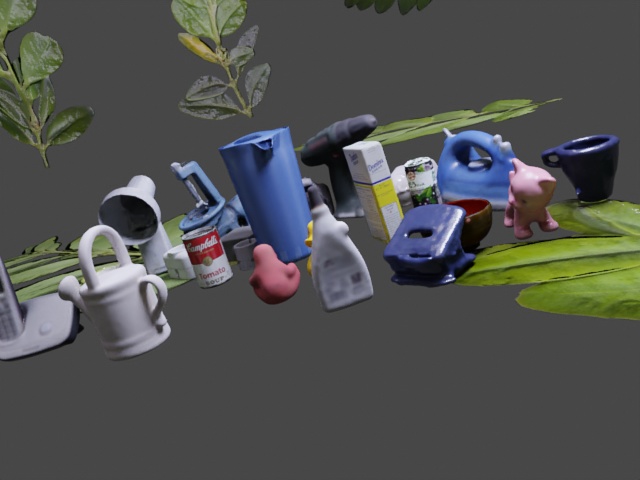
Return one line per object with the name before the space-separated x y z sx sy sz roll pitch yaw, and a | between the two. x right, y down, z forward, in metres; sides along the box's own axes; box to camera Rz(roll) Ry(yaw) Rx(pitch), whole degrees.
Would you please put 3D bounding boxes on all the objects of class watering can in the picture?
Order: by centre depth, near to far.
watering can | -0.312 0.075 0.856 0.173 0.194 0.101 -17 15 0

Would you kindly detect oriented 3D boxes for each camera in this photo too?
camera | -0.043 -0.079 1.284 0.143 0.101 0.136 -17 15 1

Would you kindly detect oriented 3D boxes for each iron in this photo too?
iron | 0.300 -0.137 1.041 0.119 0.141 0.257 -21 16 -16

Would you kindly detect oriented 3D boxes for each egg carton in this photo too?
egg carton | 0.204 -0.125 1.239 0.107 0.069 0.150 -11 16 20

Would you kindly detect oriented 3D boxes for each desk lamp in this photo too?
desk lamp | -0.382 -0.030 1.260 0.118 0.214 0.203 -16 15 4

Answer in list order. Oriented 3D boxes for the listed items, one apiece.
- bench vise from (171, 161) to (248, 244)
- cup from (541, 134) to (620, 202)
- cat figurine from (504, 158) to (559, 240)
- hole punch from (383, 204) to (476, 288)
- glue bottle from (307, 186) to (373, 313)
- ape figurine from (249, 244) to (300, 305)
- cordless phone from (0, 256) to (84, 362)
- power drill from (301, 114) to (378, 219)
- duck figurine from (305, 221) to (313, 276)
bench vise | -0.251 -0.089 1.315 0.121 0.220 0.208 -5 19 37
cup | 0.414 -0.108 0.907 0.117 0.095 0.092 -2 21 42
cat figurine | 0.305 -0.069 0.843 0.067 0.118 0.128 -15 15 6
hole punch | 0.149 0.007 0.795 0.108 0.091 0.101 -1 22 46
glue bottle | 0.015 0.009 0.776 0.078 0.173 0.037 -18 16 -5
ape figurine | -0.076 0.049 0.887 0.077 0.092 0.076 -14 16 13
cordless phone | -0.499 0.104 0.971 0.147 0.185 0.094 -16 15 3
power drill | 0.058 -0.155 1.238 0.228 0.208 0.076 0 23 47
duck figurine | 0.009 0.003 0.967 0.077 0.086 0.105 -7 18 33
